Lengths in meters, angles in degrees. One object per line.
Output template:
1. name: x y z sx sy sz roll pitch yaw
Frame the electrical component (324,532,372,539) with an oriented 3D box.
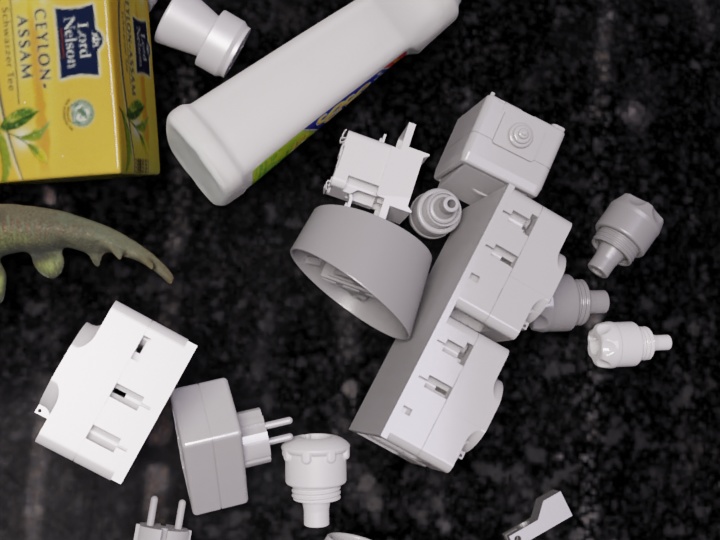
1. electrical component: -0.009 0.214 0.742 0.066 0.048 0.055 14 89 -9

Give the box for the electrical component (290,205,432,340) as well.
1. electrical component: 0.000 0.000 0.741 0.099 0.099 0.064 25 73 -8

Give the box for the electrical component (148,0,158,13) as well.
1. electrical component: -0.162 -0.214 0.758 0.066 0.048 0.055 13 74 -10

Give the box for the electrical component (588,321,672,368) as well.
1. electrical component: 0.205 0.056 0.809 0.061 0.035 0.035 -1 84 -14

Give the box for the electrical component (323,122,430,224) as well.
1. electrical component: 0.010 -0.068 0.778 0.064 0.042 0.081 20 78 -6

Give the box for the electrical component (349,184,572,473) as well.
1. electrical component: 0.071 0.044 0.746 0.060 0.105 0.186 30 79 -7

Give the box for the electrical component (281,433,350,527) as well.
1. electrical component: -0.031 0.146 0.746 0.048 0.048 0.062 -1 91 -12

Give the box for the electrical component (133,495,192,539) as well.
1. electrical component: -0.134 0.190 0.717 0.066 0.047 0.076 10 82 -11

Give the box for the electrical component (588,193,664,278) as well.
1. electrical component: 0.196 -0.023 0.811 0.043 0.043 0.062 38 79 -5

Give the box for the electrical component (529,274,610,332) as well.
1. electrical component: 0.153 0.024 0.797 0.062 0.043 0.043 -1 84 -14

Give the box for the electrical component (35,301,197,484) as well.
1. electrical component: -0.155 0.074 0.673 0.062 0.150 0.089 29 79 -8

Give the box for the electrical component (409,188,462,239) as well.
1. electrical component: 0.057 -0.042 0.775 0.035 0.061 0.035 1 83 -12

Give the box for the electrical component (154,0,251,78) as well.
1. electrical component: -0.111 -0.168 0.763 0.055 0.045 0.045 29 79 -7

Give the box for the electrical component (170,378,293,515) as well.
1. electrical component: -0.081 0.113 0.714 0.076 0.083 0.047 -12 48 -13

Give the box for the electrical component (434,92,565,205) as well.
1. electrical component: 0.099 -0.080 0.770 0.062 0.096 0.061 25 81 -8
